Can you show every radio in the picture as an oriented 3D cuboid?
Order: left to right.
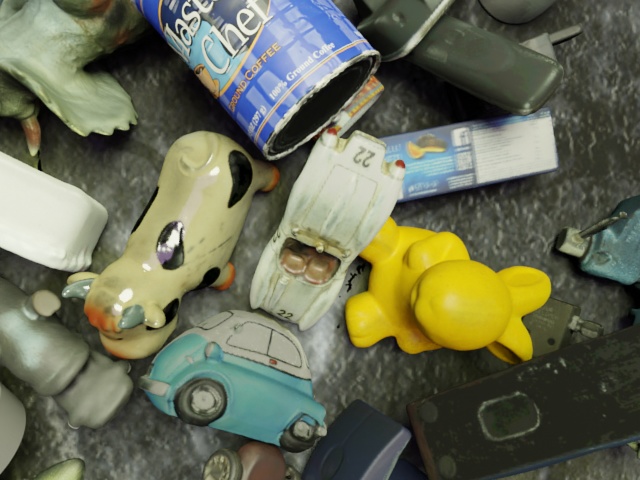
[{"bbox_3d":[0.190,0.127,0.416,0.230,0.131,0.073,-31,61,27],"label":"radio"}]

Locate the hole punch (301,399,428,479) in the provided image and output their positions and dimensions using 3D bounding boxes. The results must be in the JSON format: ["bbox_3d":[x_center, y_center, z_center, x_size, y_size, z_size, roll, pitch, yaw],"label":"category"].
[{"bbox_3d":[0.034,0.209,0.468,0.116,0.142,0.092,-29,99,-18],"label":"hole punch"}]

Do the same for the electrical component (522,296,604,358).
[{"bbox_3d":[0.210,0.085,0.501,0.021,0.094,0.063,16,93,-45],"label":"electrical component"}]

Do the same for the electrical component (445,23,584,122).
[{"bbox_3d":[0.181,-0.151,0.486,0.119,0.075,0.047,-21,95,-8],"label":"electrical component"}]

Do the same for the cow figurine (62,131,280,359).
[{"bbox_3d":[-0.116,0.005,0.427,0.086,0.127,0.195,26,90,18],"label":"cow figurine"}]

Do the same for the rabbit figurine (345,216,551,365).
[{"bbox_3d":[0.103,0.053,0.441,0.162,0.173,0.122,19,88,-4],"label":"rabbit figurine"}]

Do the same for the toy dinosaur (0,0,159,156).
[{"bbox_3d":[-0.142,-0.232,0.414,0.131,0.192,0.405,32,74,24],"label":"toy dinosaur"}]

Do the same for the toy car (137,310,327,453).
[{"bbox_3d":[-0.065,0.113,0.462,0.161,0.109,0.103,21,74,-17],"label":"toy car"}]

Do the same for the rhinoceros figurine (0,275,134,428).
[{"bbox_3d":[-0.240,0.083,0.435,0.190,0.112,0.073,33,59,5],"label":"rhinoceros figurine"}]

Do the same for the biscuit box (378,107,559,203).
[{"bbox_3d":[0.105,-0.071,0.487,0.203,0.063,0.059,-11,96,-5],"label":"biscuit box"}]

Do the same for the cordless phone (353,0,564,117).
[{"bbox_3d":[0.127,-0.189,0.427,0.184,0.088,0.146,39,90,27],"label":"cordless phone"}]

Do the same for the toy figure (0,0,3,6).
[{"bbox_3d":[-0.294,-0.166,0.431,0.058,0.064,0.154,31,89,-17],"label":"toy figure"}]

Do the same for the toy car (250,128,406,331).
[{"bbox_3d":[-0.001,-0.001,0.438,0.073,0.056,0.201,25,130,-5],"label":"toy car"}]

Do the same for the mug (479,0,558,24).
[{"bbox_3d":[0.187,-0.255,0.461,0.081,0.107,0.109,-28,99,-6],"label":"mug"}]

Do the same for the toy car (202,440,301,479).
[{"bbox_3d":[-0.082,0.271,0.450,0.089,0.053,0.202,34,68,-43],"label":"toy car"}]

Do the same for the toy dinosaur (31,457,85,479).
[{"bbox_3d":[-0.242,0.297,0.453,0.471,0.105,0.198,20,87,-19],"label":"toy dinosaur"}]

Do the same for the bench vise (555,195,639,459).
[{"bbox_3d":[0.316,0.083,0.498,0.224,0.129,0.240,18,88,-5],"label":"bench vise"}]
